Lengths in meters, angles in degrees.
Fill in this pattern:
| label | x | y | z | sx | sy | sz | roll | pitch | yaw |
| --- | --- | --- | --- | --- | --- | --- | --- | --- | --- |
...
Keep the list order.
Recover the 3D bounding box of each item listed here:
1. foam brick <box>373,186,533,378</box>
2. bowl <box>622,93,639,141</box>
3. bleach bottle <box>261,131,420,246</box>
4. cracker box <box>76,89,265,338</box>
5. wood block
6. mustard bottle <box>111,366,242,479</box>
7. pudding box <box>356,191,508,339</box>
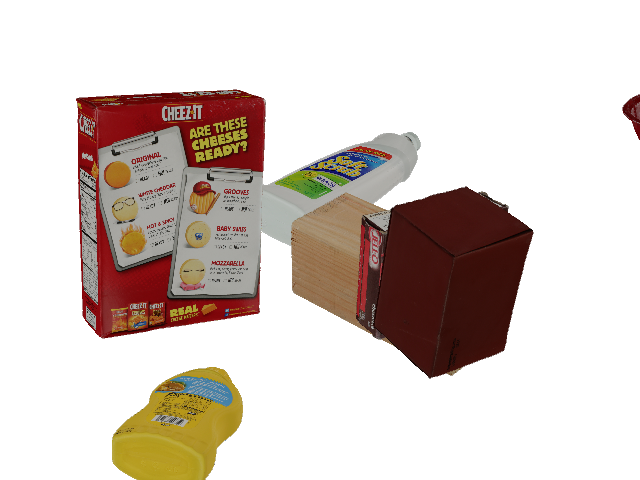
| label | x | y | z | sx | sy | sz | roll | pitch | yaw |
| --- | --- | --- | --- | --- | --- | --- | --- | --- | --- |
| foam brick | 0.066 | 0.021 | 0.544 | 0.052 | 0.078 | 0.051 | -15 | 39 | -30 |
| bowl | 0.357 | -0.096 | 0.969 | 0.162 | 0.055 | 0.162 | -5 | 23 | 2 |
| bleach bottle | 0.034 | -0.079 | 1.353 | 0.103 | 0.068 | 0.250 | 25 | 43 | 34 |
| cracker box | -0.139 | -0.029 | 0.996 | 0.163 | 0.214 | 0.072 | -7 | 19 | -29 |
| wood block | 0.075 | 0.039 | 1.066 | 0.206 | 0.091 | 0.090 | 26 | 40 | 35 |
| mustard bottle | -0.132 | 0.177 | 1.083 | 0.096 | 0.058 | 0.191 | 7 | 20 | 12 |
| pudding box | 0.083 | 0.017 | 0.805 | 0.113 | 0.090 | 0.039 | -13 | 32 | -27 |
